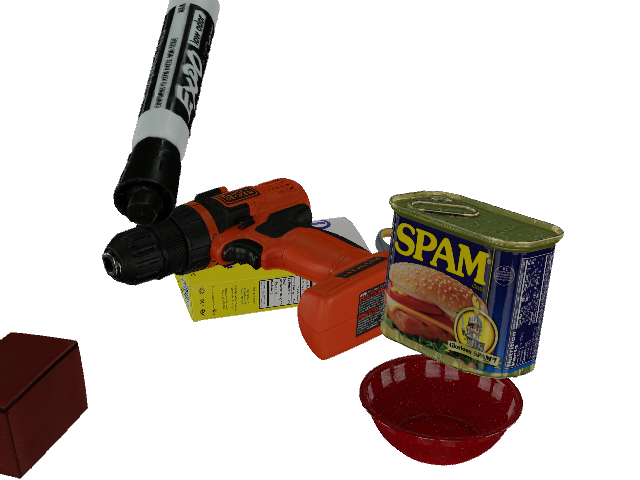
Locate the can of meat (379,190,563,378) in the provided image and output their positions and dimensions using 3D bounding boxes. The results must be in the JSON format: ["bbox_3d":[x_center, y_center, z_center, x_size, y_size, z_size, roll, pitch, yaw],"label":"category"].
[{"bbox_3d":[0.084,0.024,0.621,0.057,0.084,0.102,-10,23,-42],"label":"can of meat"}]

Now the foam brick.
[{"bbox_3d":[-0.190,0.100,0.665,0.053,0.051,0.078,7,29,22],"label":"foam brick"}]

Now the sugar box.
[{"bbox_3d":[-0.044,0.024,0.997,0.176,0.048,0.093,-10,32,-14],"label":"sugar box"}]

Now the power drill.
[{"bbox_3d":[-0.038,0.016,0.772,0.184,0.057,0.188,-23,38,-38],"label":"power drill"}]

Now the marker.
[{"bbox_3d":[-0.050,-0.048,0.359,0.020,0.020,0.121,0,43,3],"label":"marker"}]

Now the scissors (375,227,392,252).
[{"bbox_3d":[0.070,0.023,1.259,0.201,0.016,0.096,-11,40,-46],"label":"scissors"}]

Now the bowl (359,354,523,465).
[{"bbox_3d":[0.119,0.176,1.067,0.162,0.055,0.162,1,24,0],"label":"bowl"}]
